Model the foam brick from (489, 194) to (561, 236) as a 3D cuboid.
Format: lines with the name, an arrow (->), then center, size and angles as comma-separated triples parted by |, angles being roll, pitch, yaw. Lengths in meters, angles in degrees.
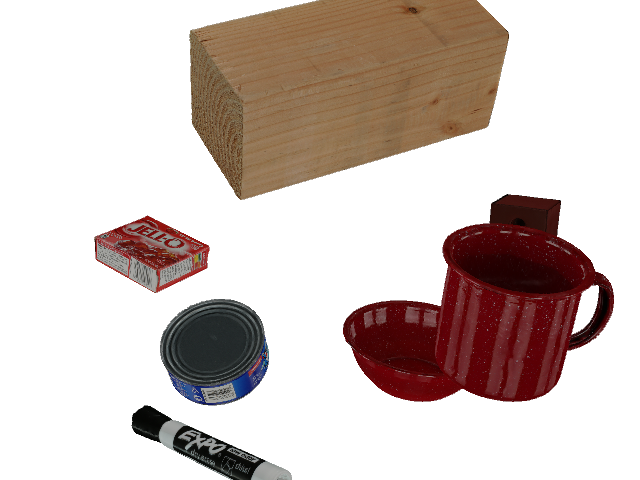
foam brick -> 0.180, 0.002, 0.951 | 0.053, 0.078, 0.051 | 8, 16, 24

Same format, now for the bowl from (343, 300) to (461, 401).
bowl -> 0.101, 0.124, 1.135 | 0.162, 0.055, 0.162 | 5, 24, -2

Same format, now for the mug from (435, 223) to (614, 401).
mug -> 0.128, 0.045, 0.670 | 0.117, 0.081, 0.093 | -2, 29, -16

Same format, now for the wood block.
wood block -> 0.019, -0.115, 0.765 | 0.205, 0.090, 0.091 | -18, 51, -21

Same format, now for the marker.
marker -> -0.068, 0.123, 0.629 | 0.121, 0.020, 0.020 | 16, 10, 37

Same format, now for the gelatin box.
gelatin box -> -0.167, 0.011, 1.052 | 0.089, 0.030, 0.073 | 25, 32, 30

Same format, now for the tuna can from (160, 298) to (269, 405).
tuna can -> -0.085, 0.091, 0.870 | 0.086, 0.086, 0.034 | 0, -41, 10
